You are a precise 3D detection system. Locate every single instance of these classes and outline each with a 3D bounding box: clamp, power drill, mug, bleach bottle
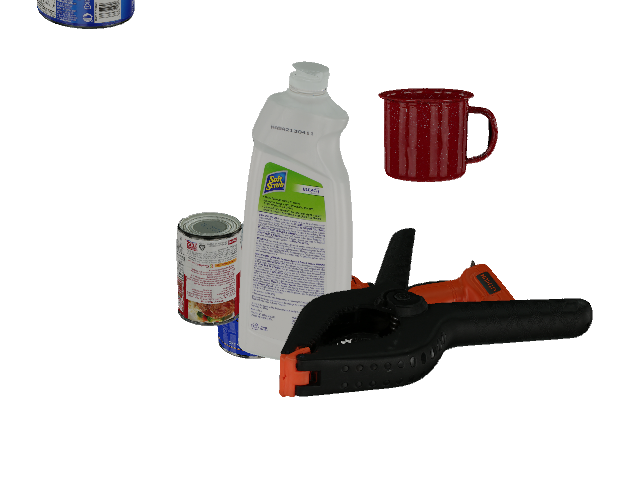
[{"bbox_3d":[0.048,0.047,0.688,0.209,0.036,0.165,-17,30,-34],"label":"clamp"},{"bbox_3d":[0.109,0.083,1.130,0.187,0.057,0.184,-6,28,-11],"label":"power drill"},{"bbox_3d":[0.116,-0.104,1.052,0.117,0.081,0.093,2,15,10],"label":"mug"},{"bbox_3d":[-0.012,-0.022,0.890,0.102,0.251,0.068,8,23,4],"label":"bleach bottle"}]

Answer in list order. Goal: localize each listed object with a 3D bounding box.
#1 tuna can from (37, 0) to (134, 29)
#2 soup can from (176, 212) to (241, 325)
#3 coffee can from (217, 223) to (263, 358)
[{"bbox_3d":[-0.205,-0.216,0.934,0.086,0.034,0.086,5,33,-4],"label":"tuna can"},{"bbox_3d":[-0.117,0.029,1.121,0.068,0.102,0.068,2,23,-1],"label":"soup can"},{"bbox_3d":[-0.082,0.062,1.336,0.103,0.140,0.103,-2,25,1],"label":"coffee can"}]
